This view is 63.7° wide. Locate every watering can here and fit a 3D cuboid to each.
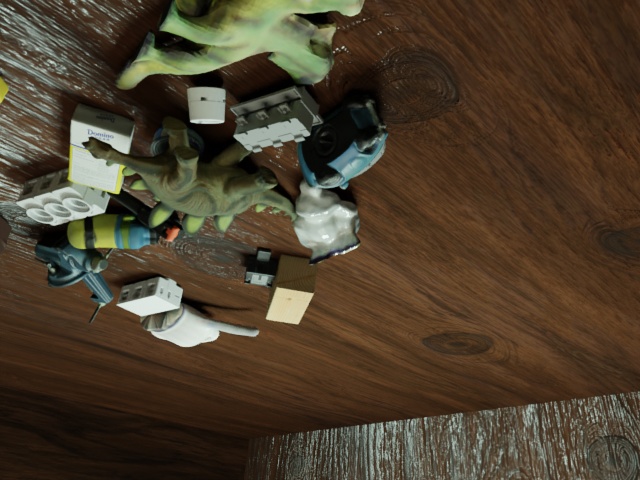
[{"bbox_3d":[-0.368,0.243,1.493,0.346,0.106,0.220,-11,145,26],"label":"watering can"}]

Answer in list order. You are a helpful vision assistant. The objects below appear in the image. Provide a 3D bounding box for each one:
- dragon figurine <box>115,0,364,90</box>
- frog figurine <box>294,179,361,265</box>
[{"bbox_3d":[-0.096,-0.246,0.662,0.241,0.124,0.407,16,163,-31],"label":"dragon figurine"},{"bbox_3d":[0.003,-0.050,0.994,0.136,0.125,0.158,-14,109,41],"label":"frog figurine"}]
